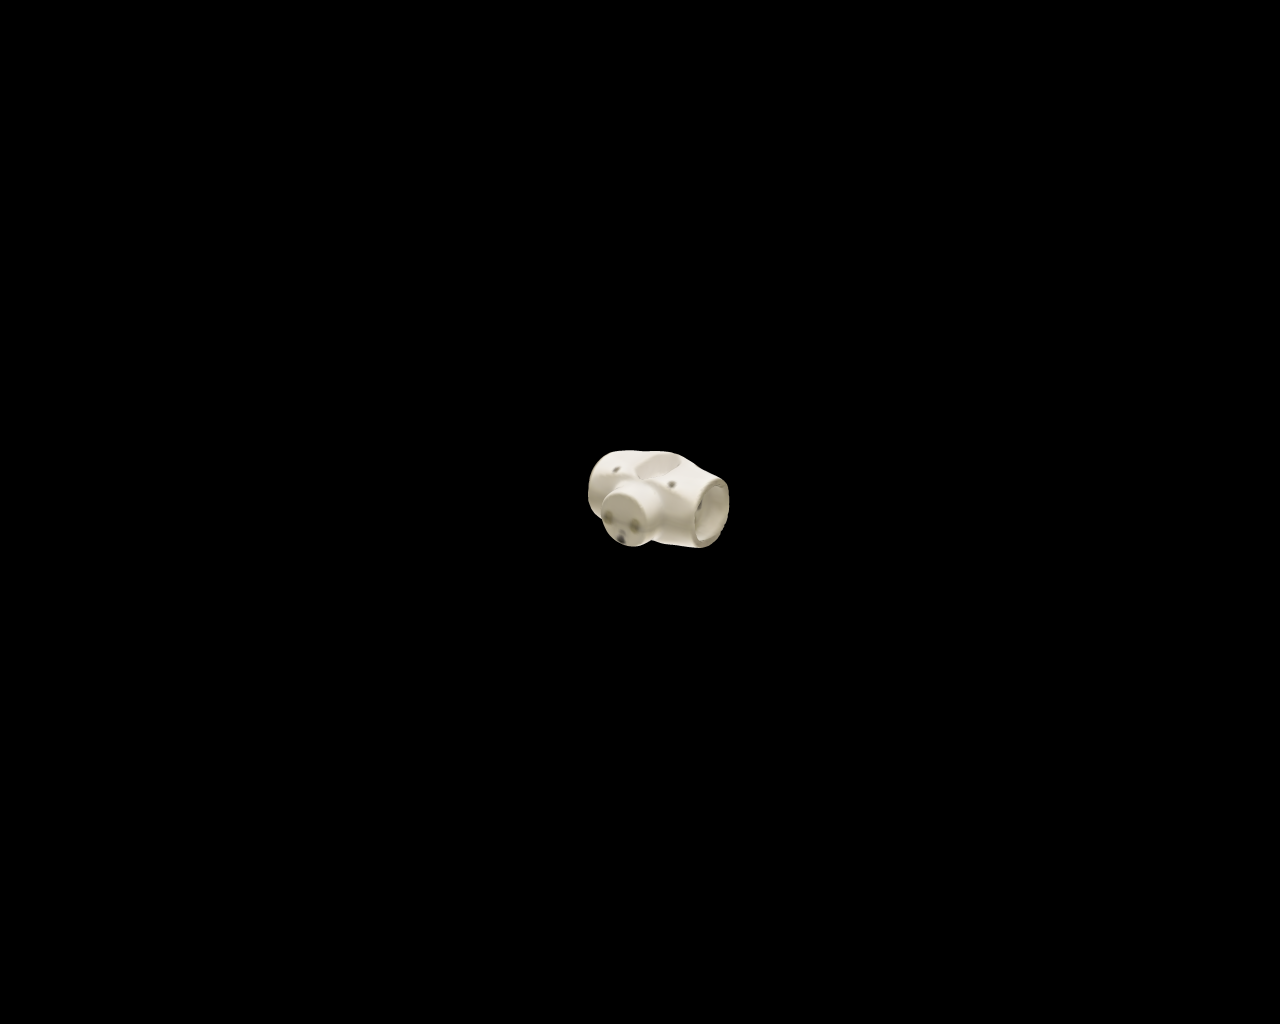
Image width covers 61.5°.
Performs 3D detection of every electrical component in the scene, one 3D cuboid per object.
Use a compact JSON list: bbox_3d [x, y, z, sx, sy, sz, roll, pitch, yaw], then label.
[{"bbox_3d":[0.001,-0.003,0.650,0.077,0.043,0.079,18,32,31],"label":"electrical component"}]
